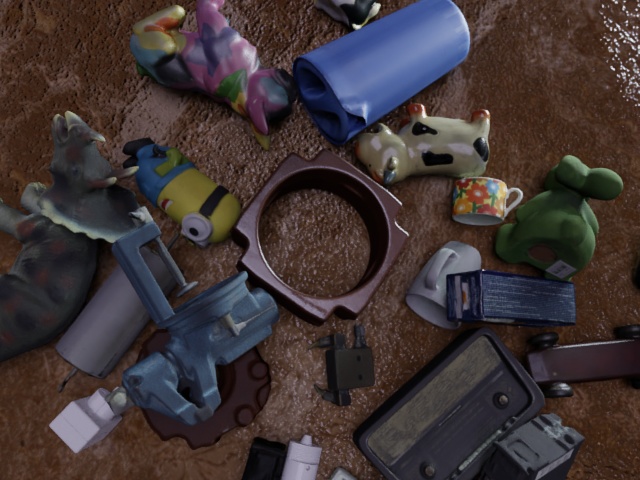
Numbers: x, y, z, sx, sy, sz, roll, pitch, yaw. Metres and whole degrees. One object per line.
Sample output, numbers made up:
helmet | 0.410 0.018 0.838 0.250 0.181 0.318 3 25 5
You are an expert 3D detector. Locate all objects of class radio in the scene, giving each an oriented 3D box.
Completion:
radio | 0.167 0.231 0.699 0.229 0.073 0.131 -39 83 -10

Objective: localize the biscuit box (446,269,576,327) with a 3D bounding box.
biscuit box | 0.253 0.080 0.700 0.202 0.059 0.063 9 76 -33

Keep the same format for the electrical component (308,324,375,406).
electrical component | 0.030 0.169 0.720 0.078 0.045 0.102 -4 80 -34

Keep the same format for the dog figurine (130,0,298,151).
dog figurine | -0.142 -0.221 0.759 0.191 0.108 0.219 -26 84 -10

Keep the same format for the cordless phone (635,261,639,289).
cordless phone | 0.547 0.000 0.786 0.147 0.088 0.184 14 66 0

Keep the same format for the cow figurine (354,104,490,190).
cow figurine | 0.146 -0.125 0.773 0.195 0.085 0.127 4 72 -4

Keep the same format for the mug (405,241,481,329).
mug | 0.171 0.049 0.728 0.081 0.109 0.107 16 61 37

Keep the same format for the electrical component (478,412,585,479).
electrical component | 0.252 0.291 0.665 0.115 0.134 0.058 -9 33 -31

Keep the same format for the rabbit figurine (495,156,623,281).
rabbit figurine | 0.333 -0.051 0.747 0.121 0.159 0.170 22 62 10

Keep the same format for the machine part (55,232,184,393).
machine part | -0.257 0.089 0.697 0.079 0.079 0.243 33 79 3

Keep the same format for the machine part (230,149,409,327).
machine part | -0.001 -0.002 0.722 0.201 0.087 0.201 36 73 -3

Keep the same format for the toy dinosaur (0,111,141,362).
toy dinosaur | -0.353 0.048 0.670 0.192 0.131 0.404 20 86 14

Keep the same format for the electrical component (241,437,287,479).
electrical component | -0.079 0.310 0.664 0.048 0.074 0.119 15 73 -1

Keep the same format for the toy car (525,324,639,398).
toy car | 0.376 0.167 0.740 0.202 0.053 0.089 -5 72 -9

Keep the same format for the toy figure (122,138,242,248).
toy figure | -0.187 -0.069 0.735 0.089 0.082 0.180 -43 82 -10

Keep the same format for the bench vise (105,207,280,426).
bench vise | -0.171 0.081 0.621 0.224 0.129 0.240 -31 95 -17

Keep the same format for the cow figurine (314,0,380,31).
cow figurine | 0.071 -0.408 0.832 0.098 0.068 0.167 37 81 -1

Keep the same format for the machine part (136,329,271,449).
machine part | -0.153 0.177 0.697 0.179 0.056 0.179 1 77 -3
